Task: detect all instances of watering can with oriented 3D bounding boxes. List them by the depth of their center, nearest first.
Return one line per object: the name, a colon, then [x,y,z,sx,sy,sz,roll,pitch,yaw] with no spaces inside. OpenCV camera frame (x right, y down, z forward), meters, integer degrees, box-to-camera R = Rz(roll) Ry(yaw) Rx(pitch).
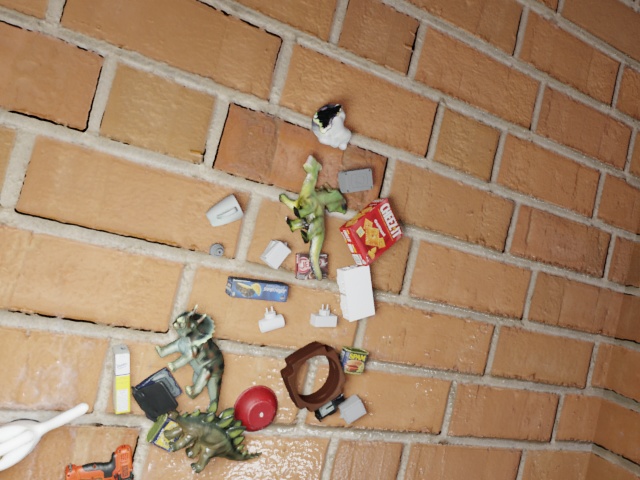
watering can: [-0.782,0.521,1.361,0.350,0.222,0.104,-23,87,-24]

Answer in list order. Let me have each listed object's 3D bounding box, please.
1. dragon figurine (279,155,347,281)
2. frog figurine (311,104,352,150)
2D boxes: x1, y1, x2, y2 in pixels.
dragon figurine: [0.005,-0.089,1.778,0.245,0.122,0.406,-28,106,-30]
frog figurine: [0.046,-0.391,1.791,0.157,0.123,0.139,42,63,-60]
